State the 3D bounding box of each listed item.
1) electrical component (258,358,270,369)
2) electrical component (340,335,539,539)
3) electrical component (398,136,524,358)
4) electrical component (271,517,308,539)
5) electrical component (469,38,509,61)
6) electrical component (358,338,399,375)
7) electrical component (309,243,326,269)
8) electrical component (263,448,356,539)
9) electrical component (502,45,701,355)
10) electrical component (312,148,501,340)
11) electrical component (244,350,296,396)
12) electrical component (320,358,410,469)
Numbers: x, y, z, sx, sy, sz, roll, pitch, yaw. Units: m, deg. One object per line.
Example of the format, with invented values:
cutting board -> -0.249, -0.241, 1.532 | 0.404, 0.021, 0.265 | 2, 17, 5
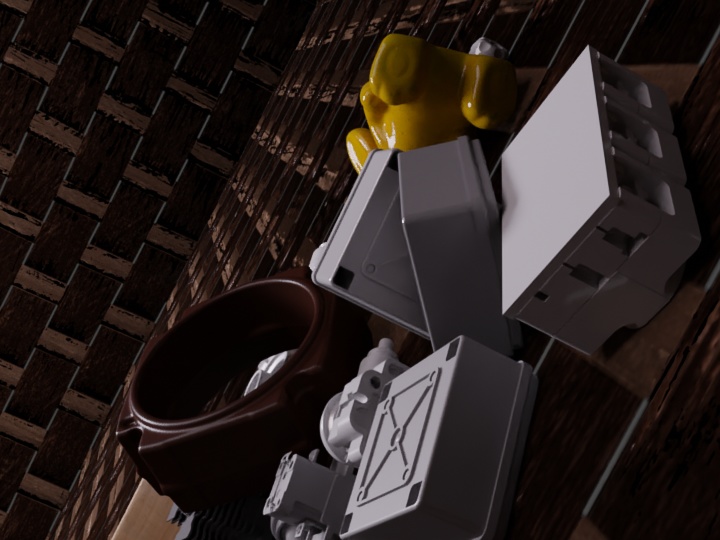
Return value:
electrical component -> -0.080, 0.096, 1.151 | 0.046, 0.040, 0.040 | -56, 14, 6
electrical component -> 0.045, 0.108, 0.626 | 0.109, 0.056, 0.108 | -42, 25, 56
electrical component -> 0.061, -0.013, 0.673 | 0.108, 0.056, 0.108 | -89, -14, -62
electrical component -> -0.048, 0.198, 0.833 | 0.043, 0.043, 0.062 | -59, 16, 19
electrical component -> 0.107, -0.176, 0.967 | 0.061, 0.035, 0.035 | -61, 14, 24
electrical component -> 0.016, 0.077, 0.835 | 0.035, 0.035, 0.061 | -53, 15, 38
electrical component -> -0.030, -0.010, 1.149 | 0.043, 0.043, 0.062 | -50, 18, 44
electrical component -> -0.034, 0.168, 0.792 | 0.042, 0.064, 0.081 | -41, 26, 60
electrical component -> 0.127, -0.039, 0.581 | 0.089, 0.062, 0.150 | -53, 17, 36
electrical component -> 0.038, -0.017, 0.771 | 0.108, 0.109, 0.056 | -65, 16, -4
electrical component -> -0.078, 0.126, 1.040 | 0.108, 0.060, 0.108 | -57, 15, 25
electrical component -> 0.006, 0.109, 0.768 | 0.057, 0.058, 0.078 | -39, 27, 54
